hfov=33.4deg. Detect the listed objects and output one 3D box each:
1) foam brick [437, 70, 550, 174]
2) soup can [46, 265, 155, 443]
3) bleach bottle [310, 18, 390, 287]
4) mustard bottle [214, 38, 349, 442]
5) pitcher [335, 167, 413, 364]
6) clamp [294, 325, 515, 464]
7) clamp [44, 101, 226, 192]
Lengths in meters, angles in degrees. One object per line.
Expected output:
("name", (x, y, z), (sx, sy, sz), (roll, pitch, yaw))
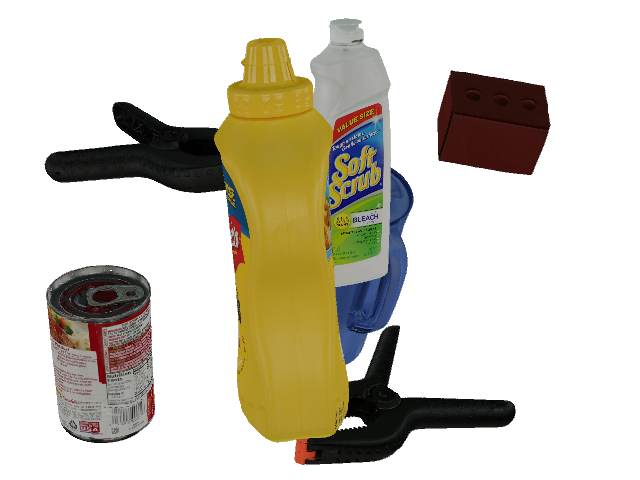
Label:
("foam brick", (0.133, -0.091, 0.830), (0.078, 0.053, 0.051), (9, -45, -4))
("soup can", (-0.147, 0.077, 0.724), (0.068, 0.102, 0.068), (2, 29, -1))
("bleach bottle", (0.017, -0.083, 1.019), (0.102, 0.251, 0.068), (-9, 24, -20))
("mustard bottle", (-0.019, -0.004, 0.532), (0.058, 0.192, 0.096), (-5, 20, -4))
("pitcher", (0.023, 0.037, 1.225), (0.145, 0.243, 0.149), (15, 39, 5))
("clamp", (0.066, 0.156, 0.976), (0.165, 0.036, 0.209), (27, 36, 33))
("clamp", (-0.132, -0.067, 0.860), (0.172, 0.039, 0.120), (14, 41, 26))
